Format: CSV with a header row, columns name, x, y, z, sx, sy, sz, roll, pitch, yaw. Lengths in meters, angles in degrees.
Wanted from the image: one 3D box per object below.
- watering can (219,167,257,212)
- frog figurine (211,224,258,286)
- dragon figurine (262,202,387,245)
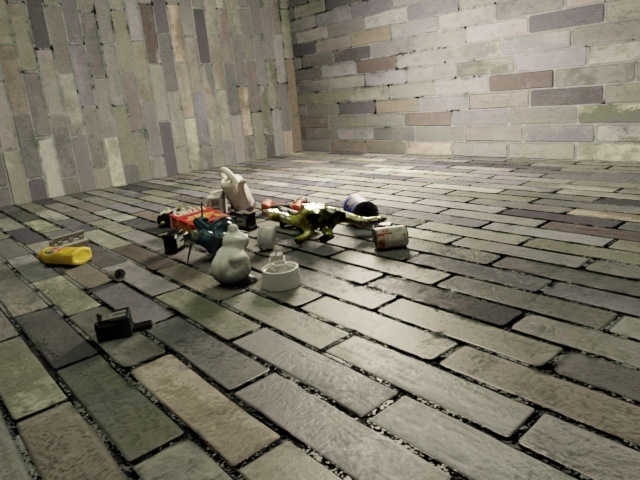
name,x,y,z,sx,sy,sz,roll,pitch,yaw
watering can,-0.354,-0.208,2.243,0.105,0.220,0.351,-34,28,-14
frog figurine,-0.245,0.041,1.426,0.123,0.157,0.138,-15,17,-26
dragon figurine,0.005,-0.091,1.799,0.411,0.120,0.247,-4,26,-13
